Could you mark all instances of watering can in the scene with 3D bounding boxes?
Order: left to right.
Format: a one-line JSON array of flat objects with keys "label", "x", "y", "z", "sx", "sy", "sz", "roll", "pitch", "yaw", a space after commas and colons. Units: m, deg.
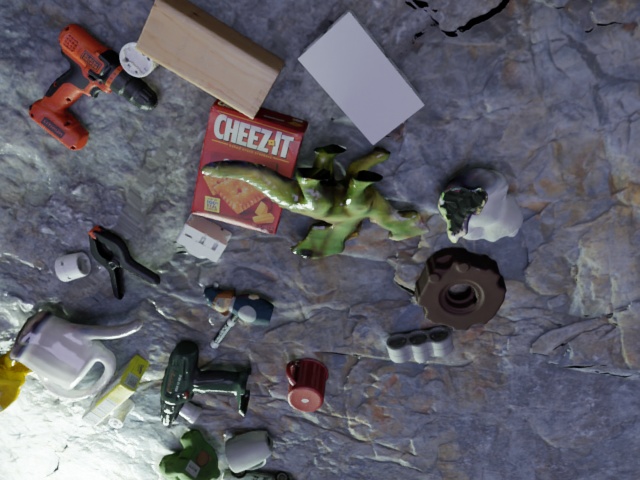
[{"label": "watering can", "x": -0.546, "y": 0.232, "z": 1.141, "sx": 0.223, "sy": 0.106, "sz": 0.342, "roll": 36, "pitch": 117, "yaw": -14}]

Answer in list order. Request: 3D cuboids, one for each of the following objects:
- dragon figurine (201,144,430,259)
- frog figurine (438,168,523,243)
[{"label": "dragon figurine", "x": 0.003, "y": -0.046, "z": 0.912, "sx": 0.410, "sy": 0.125, "sz": 0.237, "roll": 0, "pitch": 132, "yaw": -10}, {"label": "frog figurine", "x": 0.297, "y": -0.061, "z": 0.924, "sx": 0.160, "sy": 0.124, "sz": 0.135, "roll": -4, "pitch": 117, "yaw": -35}]
